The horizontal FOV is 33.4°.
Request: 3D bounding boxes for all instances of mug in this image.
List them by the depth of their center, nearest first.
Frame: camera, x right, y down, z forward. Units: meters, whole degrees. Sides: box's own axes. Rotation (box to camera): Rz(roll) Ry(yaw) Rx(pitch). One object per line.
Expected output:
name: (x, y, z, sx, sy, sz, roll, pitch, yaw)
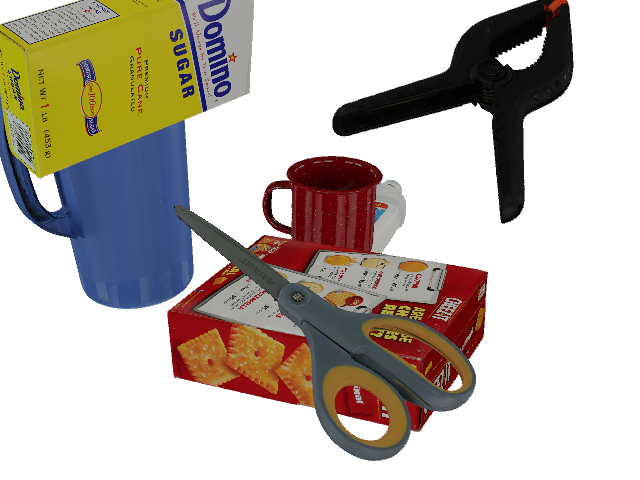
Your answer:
mug: (0.001, -0.029, 1.049, 0.117, 0.081, 0.093, 3, 26, 4)

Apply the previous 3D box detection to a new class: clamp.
clamp: (0.136, -0.110, 0.815, 0.165, 0.209, 0.036, 39, -22, 28)

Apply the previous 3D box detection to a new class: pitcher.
pitcher: (-0.190, -0.060, 0.965, 0.149, 0.243, 0.145, 0, 29, 6)

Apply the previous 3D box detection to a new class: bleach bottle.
bleach bottle: (0.034, -0.009, 1.337, 0.103, 0.068, 0.250, 12, 35, 23)

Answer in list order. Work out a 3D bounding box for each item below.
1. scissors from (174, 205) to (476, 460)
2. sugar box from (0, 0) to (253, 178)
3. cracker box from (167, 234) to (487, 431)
scissors: (-0.015, 0.051, 0.580, 0.202, 0.096, 0.016, 24, -38, 12)
sugar box: (-0.122, -0.115, 0.697, 0.175, 0.093, 0.048, -27, 49, -33)
cracker box: (0.010, 0.069, 0.868, 0.214, 0.072, 0.164, 9, 26, 24)
